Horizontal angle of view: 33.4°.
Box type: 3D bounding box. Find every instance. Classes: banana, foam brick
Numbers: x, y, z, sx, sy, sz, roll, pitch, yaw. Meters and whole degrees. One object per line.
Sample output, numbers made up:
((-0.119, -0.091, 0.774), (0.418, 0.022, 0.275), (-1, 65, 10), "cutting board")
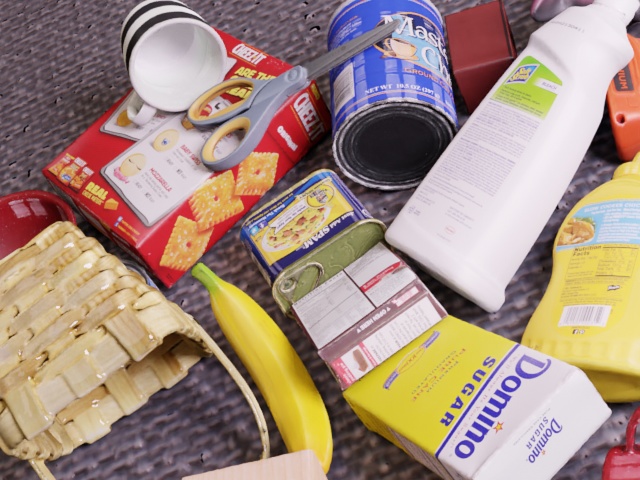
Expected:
((-0.036, 0.099, 0.777), (0.037, 0.069, 0.198), (-48, 54, 16), "banana")
((0.140, -0.155, 0.906), (0.051, 0.053, 0.078), (-14, 48, 15), "foam brick")

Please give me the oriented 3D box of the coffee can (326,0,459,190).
((0.058, -0.127, 0.888), (0.103, 0.102, 0.140), (-15, 49, 15), "coffee can")

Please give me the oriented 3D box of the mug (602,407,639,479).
((0.204, 0.143, 0.597), (0.082, 0.117, 0.093), (-8, 11, 27), "mug")

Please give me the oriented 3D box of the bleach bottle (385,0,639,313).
((0.157, -0.076, 0.782), (0.103, 0.068, 0.251), (34, 88, 45), "bleach bottle")

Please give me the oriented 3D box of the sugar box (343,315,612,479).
((0.092, 0.103, 0.678), (0.093, 0.048, 0.176), (-44, 19, -12), "sugar box")

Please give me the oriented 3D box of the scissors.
((-0.026, -0.112, 0.860), (0.202, 0.016, 0.096), (-12, 58, 30), "scissors")

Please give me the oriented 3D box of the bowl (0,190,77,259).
((-0.276, 0.034, 0.954), (0.162, 0.055, 0.162), (-14, 49, 16), "bowl")

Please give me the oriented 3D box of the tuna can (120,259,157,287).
((-0.175, 0.060, 0.898), (0.086, 0.033, 0.086), (-13, 49, 16), "tuna can")

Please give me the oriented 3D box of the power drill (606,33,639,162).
((0.308, -0.117, 0.792), (0.188, 0.057, 0.184), (-12, 50, 15), "power drill")

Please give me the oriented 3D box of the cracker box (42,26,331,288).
((-0.118, -0.081, 0.960), (0.213, 0.072, 0.164), (-45, 49, -14), "cracker box")

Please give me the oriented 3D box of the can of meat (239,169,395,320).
((-0.006, 0.001, 0.848), (0.102, 0.057, 0.084), (-33, 45, -3), "can of meat")

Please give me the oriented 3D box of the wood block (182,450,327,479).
((-0.029, 0.236, 0.618), (0.091, 0.090, 0.206), (-14, 38, 7), "wood block")

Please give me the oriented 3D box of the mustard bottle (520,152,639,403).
((0.205, 0.016, 0.730), (0.096, 0.058, 0.191), (-4, 51, 41), "mustard bottle")

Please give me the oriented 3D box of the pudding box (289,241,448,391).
((0.031, 0.051, 0.770), (0.090, 0.039, 0.113), (-36, 16, -1), "pudding box")
